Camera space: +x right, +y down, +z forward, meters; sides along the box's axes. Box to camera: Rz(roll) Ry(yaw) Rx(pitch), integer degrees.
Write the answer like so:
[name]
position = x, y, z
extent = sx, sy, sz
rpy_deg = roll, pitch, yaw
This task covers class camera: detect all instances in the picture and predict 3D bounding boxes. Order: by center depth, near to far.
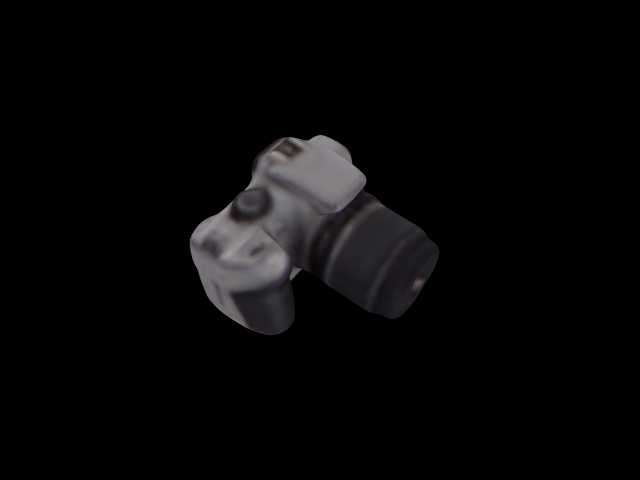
[camera]
position = 0.004, 0.001, 0.400
extent = 0.136, 0.101, 0.143
rpy_deg = 33, 61, 21
